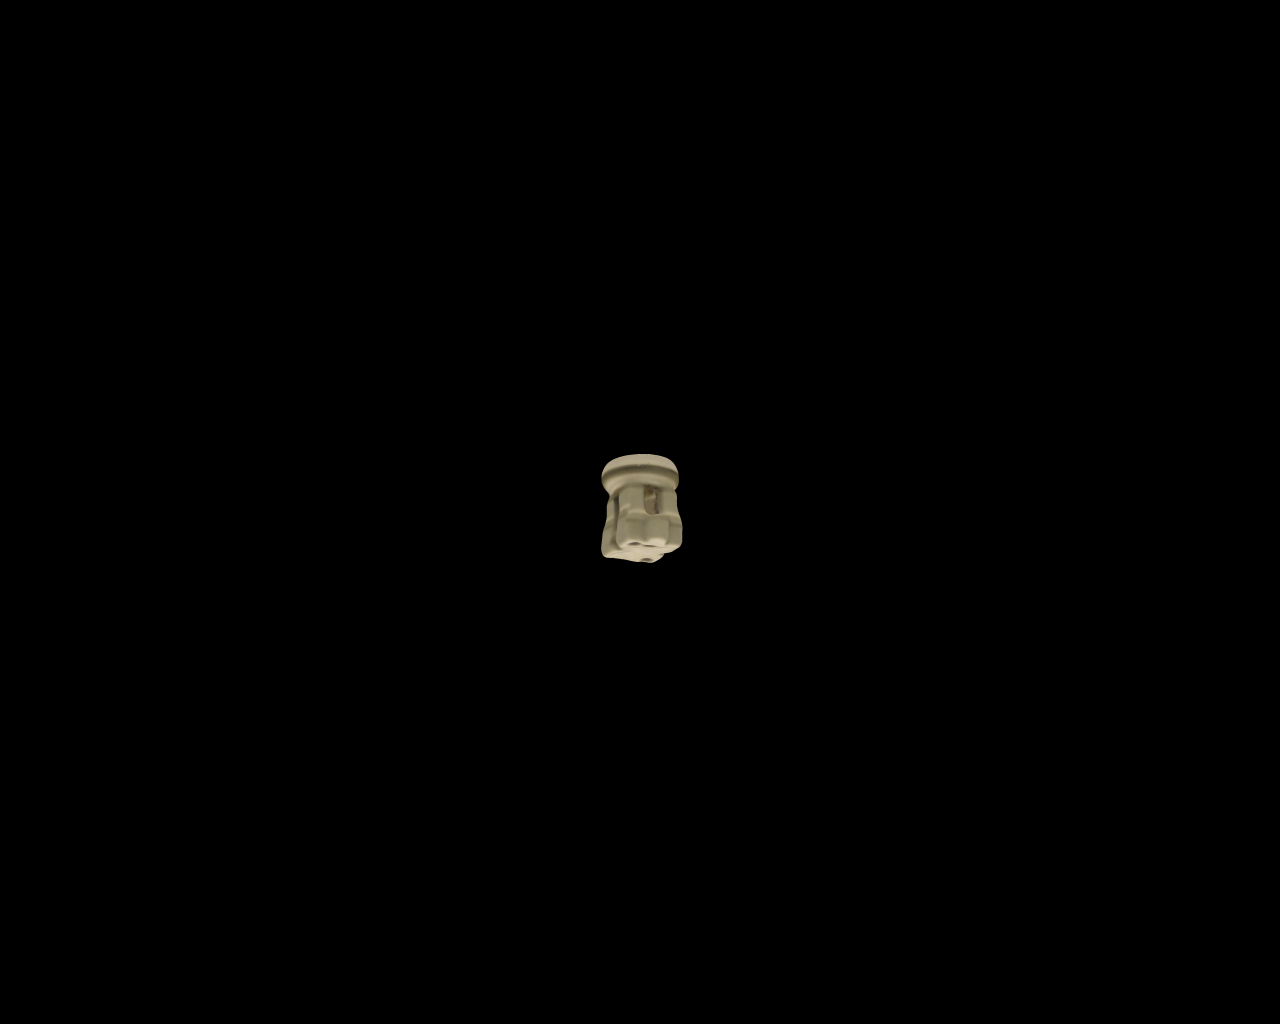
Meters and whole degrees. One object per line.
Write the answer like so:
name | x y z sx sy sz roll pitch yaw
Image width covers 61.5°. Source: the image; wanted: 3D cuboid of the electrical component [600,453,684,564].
electrical component | 0.001 -0.003 0.650 0.048 0.055 0.066 8 -20 -22
